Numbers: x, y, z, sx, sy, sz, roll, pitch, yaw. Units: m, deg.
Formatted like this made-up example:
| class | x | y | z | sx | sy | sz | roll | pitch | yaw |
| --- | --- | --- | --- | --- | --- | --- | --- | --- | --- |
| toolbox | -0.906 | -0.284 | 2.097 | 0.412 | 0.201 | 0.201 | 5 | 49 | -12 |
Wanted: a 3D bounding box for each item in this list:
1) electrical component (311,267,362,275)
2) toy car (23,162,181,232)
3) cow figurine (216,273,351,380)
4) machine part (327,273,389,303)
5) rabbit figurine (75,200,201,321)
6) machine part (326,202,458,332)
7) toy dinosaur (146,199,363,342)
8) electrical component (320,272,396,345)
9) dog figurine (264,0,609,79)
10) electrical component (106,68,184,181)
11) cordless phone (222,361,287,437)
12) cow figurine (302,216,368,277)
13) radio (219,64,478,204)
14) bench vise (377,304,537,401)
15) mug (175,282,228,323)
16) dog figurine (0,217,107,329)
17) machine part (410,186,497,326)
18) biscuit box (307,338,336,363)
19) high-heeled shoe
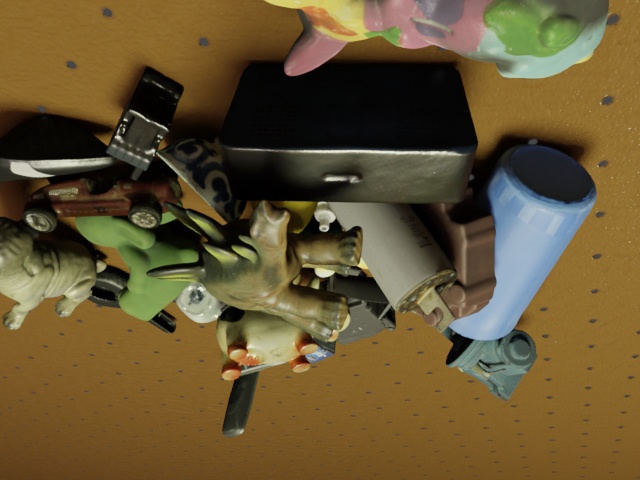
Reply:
| class | x | y | z | sx | sy | sz | roll | pitch | yaw |
| --- | --- | --- | --- | --- | --- | --- | --- | --- | --- |
| electrical component | 0.030 | 0.037 | 0.798 | 0.063 | 0.021 | 0.094 | 27 | 136 | -26 |
| toy car | -0.270 | -0.056 | 0.658 | 0.202 | 0.089 | 0.053 | 0 | 140 | 9 |
| cow figurine | -0.049 | 0.117 | 0.755 | 0.195 | 0.127 | 0.085 | -3 | 138 | -21 |
| machine part | 0.078 | 0.066 | 0.756 | 0.139 | 0.084 | 0.039 | 6 | 117 | -8 |
| rabbit figurine | -0.248 | 0.007 | 0.719 | 0.170 | 0.121 | 0.159 | 41 | 138 | -18 |
| machine part | 0.071 | -0.010 | 0.582 | 0.079 | 0.243 | 0.079 | -23 | 152 | -13 |
| toy dinosaur | -0.067 | 0.029 | 0.568 | 0.199 | 0.105 | 0.471 | 17 | 166 | 0 |
| electrical component | 0.040 | 0.115 | 0.869 | 0.134 | 0.058 | 0.114 | -22 | 132 | 30 |
| dog figurine | 0.071 | -0.177 | 0.405 | 0.219 | 0.192 | 0.108 | -18 | 145 | 4 |
| electrical component | -0.197 | -0.118 | 0.586 | 0.047 | 0.075 | 0.119 | 26 | 140 | -26 |
| cordless phone | -0.113 | 0.252 | 0.957 | 0.147 | 0.184 | 0.088 | -21 | 130 | 29 |
| cow figurine | 0.000 | -0.004 | 0.715 | 0.167 | 0.068 | 0.098 | -2 | 136 | 11 |
| radio | 0.027 | -0.107 | 0.526 | 0.230 | 0.131 | 0.073 | 2 | 142 | 3 |
| bench vise | 0.216 | 0.139 | 0.821 | 0.241 | 0.129 | 0.223 | 37 | 175 | 8 |
| mug | -0.166 | 0.092 | 0.793 | 0.081 | 0.107 | 0.109 | -40 | 88 | -2 |
| dog figurine | -0.372 | 0.025 | 0.729 | 0.121 | 0.172 | 0.190 | 51 | 142 | 7 |
| machine part | 0.124 | 0.011 | 0.630 | 0.056 | 0.179 | 0.179 | -15 | 153 | -32 |
| biscuit box | -0.060 | 0.141 | 0.908 | 0.202 | 0.063 | 0.059 | 33 | 135 | -30 |
| high-heeled shoe | -0.357 | -0.074 | 0.649 | 0.249 | 0.086 | 0.145 | 11 | 140 | 4 |
